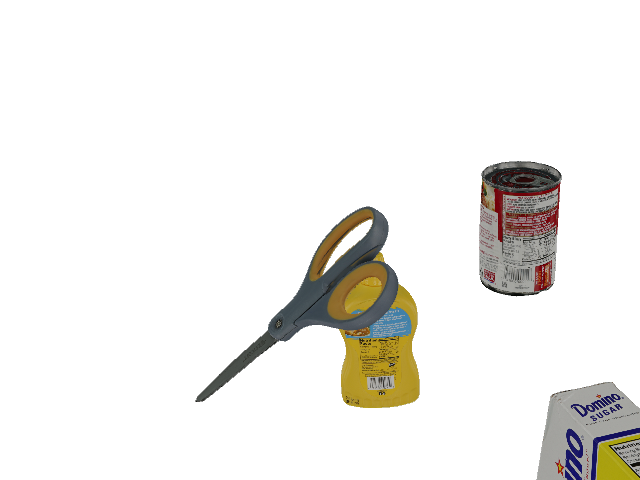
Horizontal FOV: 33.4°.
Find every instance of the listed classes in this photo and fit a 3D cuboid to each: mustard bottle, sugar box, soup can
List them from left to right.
[{"bbox_3d":[0.069,0.106,1.287,0.096,0.192,0.058,-3,20,2],"label":"mustard bottle"},{"bbox_3d":[0.174,-0.010,0.936,0.068,0.102,0.068,-2,24,1],"label":"soup can"},{"bbox_3d":[0.165,0.154,0.505,0.048,0.093,0.176,-9,28,-21],"label":"sugar box"}]

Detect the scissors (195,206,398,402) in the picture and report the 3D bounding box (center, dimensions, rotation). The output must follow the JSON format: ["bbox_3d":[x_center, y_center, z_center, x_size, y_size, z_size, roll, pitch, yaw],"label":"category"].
[{"bbox_3d":[-0.014,0.065,0.745,0.016,0.202,0.096,29,14,-37],"label":"scissors"}]
